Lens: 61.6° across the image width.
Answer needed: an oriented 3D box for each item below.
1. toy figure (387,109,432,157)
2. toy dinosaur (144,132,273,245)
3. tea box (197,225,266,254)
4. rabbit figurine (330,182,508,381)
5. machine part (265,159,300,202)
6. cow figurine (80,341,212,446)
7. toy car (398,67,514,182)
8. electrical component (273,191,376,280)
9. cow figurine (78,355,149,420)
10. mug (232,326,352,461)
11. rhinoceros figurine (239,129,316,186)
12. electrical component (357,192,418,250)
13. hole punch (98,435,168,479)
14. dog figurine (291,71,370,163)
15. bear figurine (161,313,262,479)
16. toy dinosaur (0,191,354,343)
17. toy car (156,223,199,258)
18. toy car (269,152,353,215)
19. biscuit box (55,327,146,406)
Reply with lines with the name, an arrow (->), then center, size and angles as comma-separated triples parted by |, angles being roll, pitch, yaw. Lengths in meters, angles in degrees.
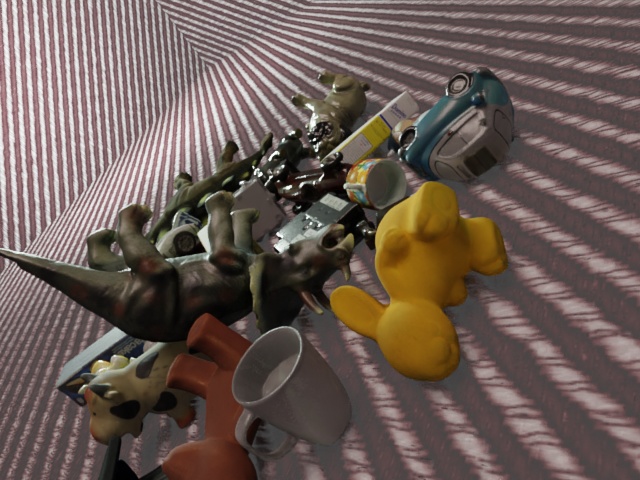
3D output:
toy figure -> 0.159, -0.166, 0.827 | 0.064, 0.057, 0.155 | -10, 4, -38
toy dinosaur -> -0.274, -0.072, 1.171 | 0.471, 0.105, 0.199 | -39, 30, 13
tea box -> -0.124, 0.025, 0.836 | 0.068, 0.098, 0.170 | -42, 25, -6
rabbit figurine -> 0.088, 0.052, 0.520 | 0.162, 0.121, 0.173 | -21, 51, 37
machine part -> -0.088, -0.084, 0.996 | 0.139, 0.084, 0.039 | -48, 50, 9
cow figurine -> -0.205, 0.173, 0.675 | 0.195, 0.127, 0.086 | -47, 24, -20
toy car -> 0.186, -0.131, 0.689 | 0.161, 0.109, 0.103 | -42, 42, 14
electrical component -> -0.002, -0.002, 0.768 | 0.134, 0.058, 0.115 | -42, 25, -6
cow figurine -> -0.297, 0.223, 0.782 | 0.167, 0.068, 0.098 | -10, 44, 45
mug -> -0.023, 0.154, 0.499 | 0.081, 0.107, 0.109 | -7, 45, 47
rhinoceros figurine -> -0.089, -0.145, 1.081 | 0.112, 0.073, 0.190 | -5, 42, 46
electrical component -> 0.100, -0.028, 0.694 | 0.102, 0.045, 0.078 | -25, 31, 26
hole punch -> -0.195, 0.284, 0.557 | 0.115, 0.092, 0.142 | -64, 24, 18
dog figurine -> 0.047, -0.237, 1.050 | 0.172, 0.121, 0.191 | -39, 41, 8
bear figurine -> -0.112, 0.193, 0.538 | 0.120, 0.132, 0.196 | -56, 8, 38
toy dinosaur -> -0.163, 0.054, 0.643 | 0.405, 0.192, 0.131 | -13, -18, -8
toy car -> -0.280, 0.046, 0.911 | 0.202, 0.056, 0.073 | -52, 15, -21
toy car -> -0.010, -0.085, 0.869 | 0.202, 0.089, 0.053 | -3, 42, 48
biscuit box -> -0.334, 0.187, 0.886 | 0.203, 0.059, 0.063 | -35, 25, 8
